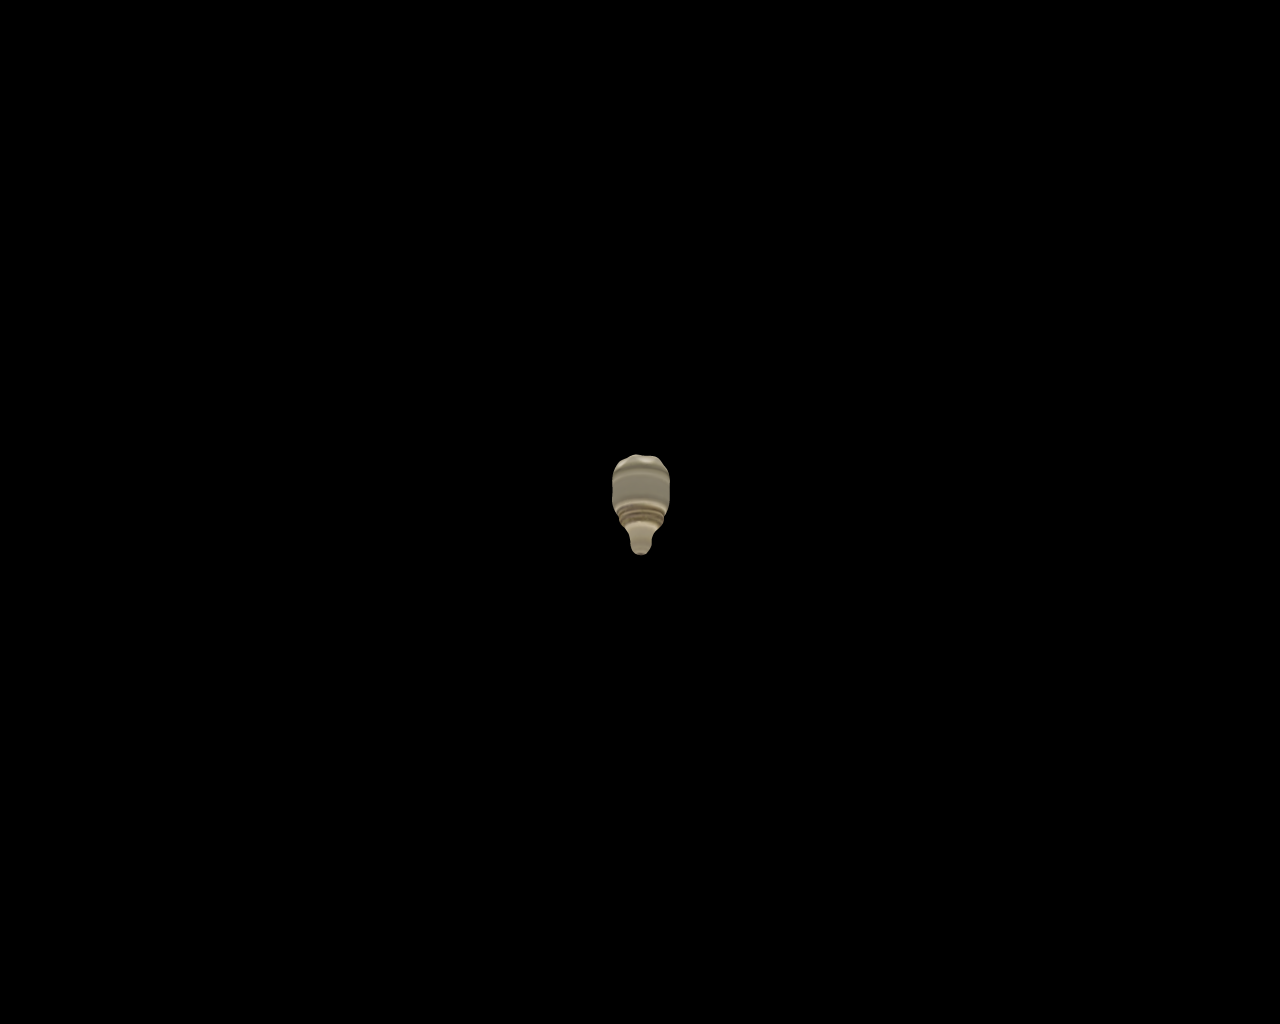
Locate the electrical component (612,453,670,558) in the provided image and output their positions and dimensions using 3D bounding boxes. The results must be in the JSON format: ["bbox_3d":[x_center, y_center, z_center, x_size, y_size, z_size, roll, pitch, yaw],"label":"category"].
[{"bbox_3d":[0.001,-0.003,0.650,0.035,0.061,0.035,0,-22,0],"label":"electrical component"}]
